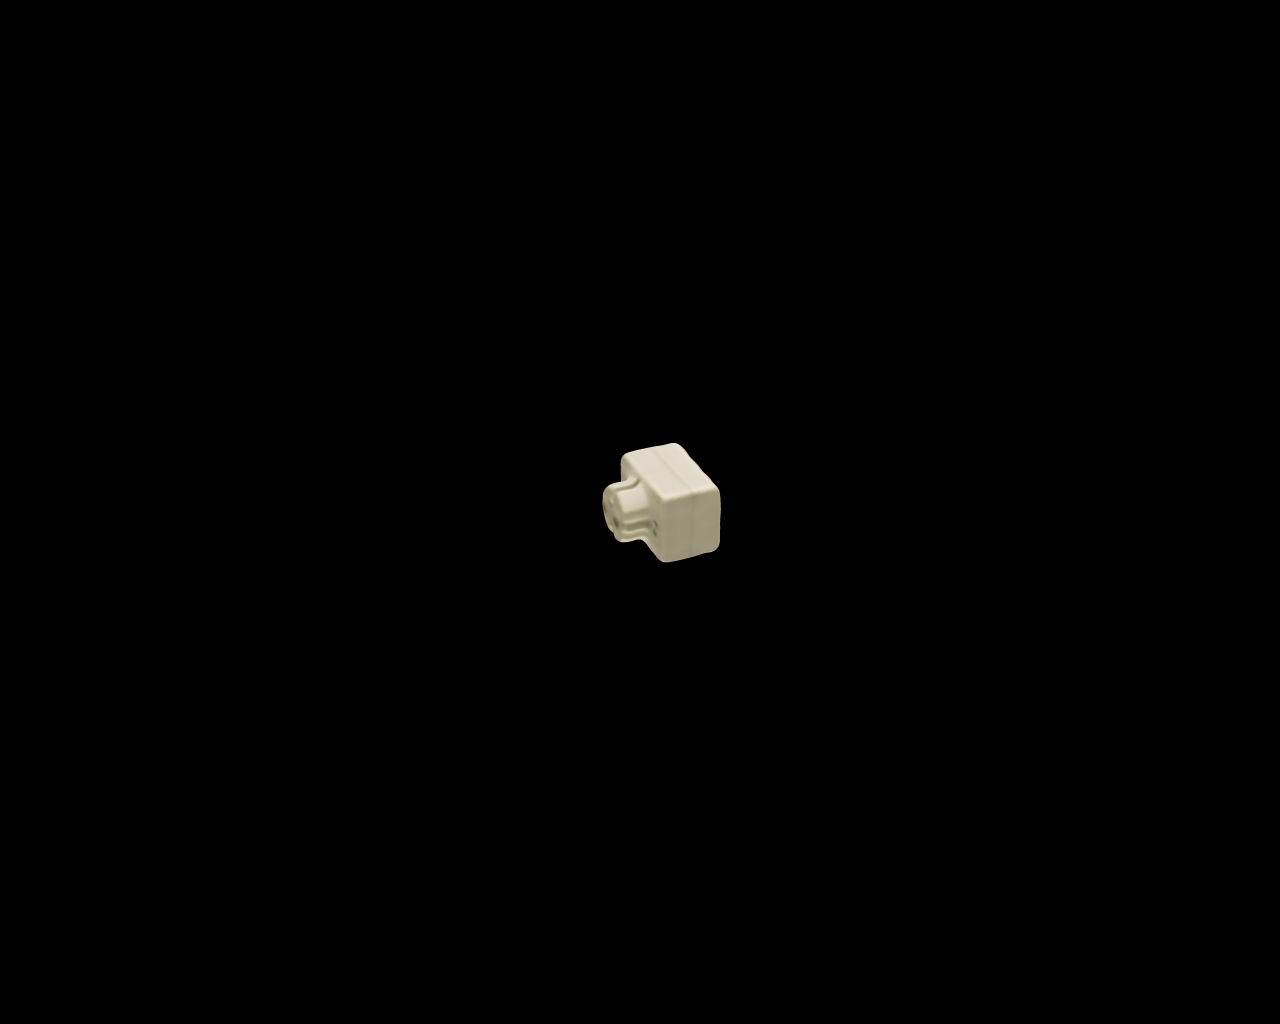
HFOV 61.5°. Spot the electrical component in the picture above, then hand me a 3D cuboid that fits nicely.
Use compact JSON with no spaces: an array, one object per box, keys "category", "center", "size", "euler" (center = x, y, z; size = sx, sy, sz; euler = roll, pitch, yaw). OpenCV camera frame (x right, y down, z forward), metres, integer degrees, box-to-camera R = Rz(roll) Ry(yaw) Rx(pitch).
[{"category":"electrical component","center":[0.001,-0.003,0.650],"size":[0.077,0.047,0.066],"euler":[-12,33,-19]}]
